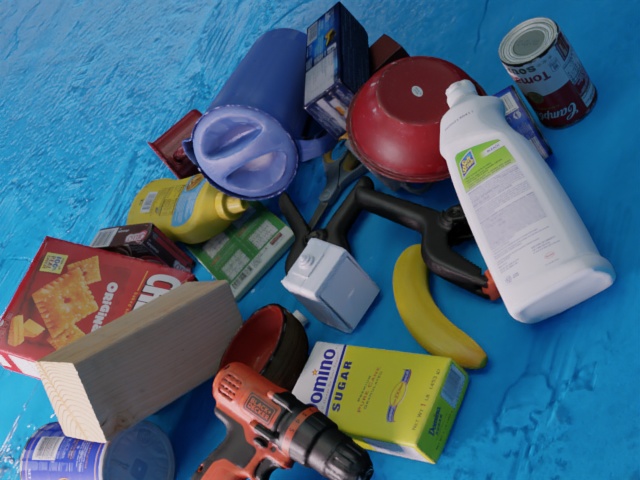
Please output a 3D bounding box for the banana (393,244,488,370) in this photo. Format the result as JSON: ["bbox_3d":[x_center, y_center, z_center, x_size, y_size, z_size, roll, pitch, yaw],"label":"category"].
[{"bbox_3d":[0.110,0.063,1.062,0.070,0.037,0.198,-32,39,16],"label":"banana"}]

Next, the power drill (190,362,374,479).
[{"bbox_3d":[-0.059,0.233,1.004,0.185,0.057,0.187,30,89,31],"label":"power drill"}]

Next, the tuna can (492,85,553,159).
[{"bbox_3d":[0.206,-0.117,1.105,0.034,0.086,0.086,-31,39,14],"label":"tuna can"}]

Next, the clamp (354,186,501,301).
[{"bbox_3d":[0.147,-0.023,1.097,0.164,0.036,0.210,-27,45,-7],"label":"clamp"}]

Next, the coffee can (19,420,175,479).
[{"bbox_3d":[-0.242,0.248,1.159,0.141,0.102,0.102,-8,50,38],"label":"coffee can"}]

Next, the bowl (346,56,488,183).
[{"bbox_3d":[0.106,-0.142,1.135,0.162,0.055,0.162,-3,59,5],"label":"bowl"}]

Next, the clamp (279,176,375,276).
[{"bbox_3d":[-0.008,0.002,1.222,0.120,0.039,0.171,-6,52,34],"label":"clamp"}]

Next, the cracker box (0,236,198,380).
[{"bbox_3d":[-0.267,0.097,1.284,0.214,0.072,0.164,13,62,19],"label":"cracker box"}]

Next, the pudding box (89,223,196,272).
[{"bbox_3d":[-0.229,0.020,1.373,0.114,0.090,0.039,-3,52,42],"label":"pudding box"}]

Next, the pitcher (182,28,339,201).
[{"bbox_3d":[-0.055,-0.168,1.342,0.145,0.149,0.242,-46,15,37],"label":"pitcher"}]

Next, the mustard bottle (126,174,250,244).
[{"bbox_3d":[-0.164,-0.040,1.370,0.192,0.058,0.096,-5,53,42],"label":"mustard bottle"}]

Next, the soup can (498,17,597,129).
[{"bbox_3d":[0.238,-0.174,1.115,0.069,0.102,0.068,-24,41,23],"label":"soup can"}]

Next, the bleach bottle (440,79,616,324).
[{"bbox_3d":[0.182,-0.052,1.014,0.103,0.068,0.251,-31,60,22],"label":"bleach bottle"}]

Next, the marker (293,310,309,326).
[{"bbox_3d":[-0.061,0.126,1.176,0.121,0.020,0.020,-44,37,-1],"label":"marker"}]

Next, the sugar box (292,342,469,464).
[{"bbox_3d":[0.050,0.152,1.027,0.177,0.048,0.093,2,57,42],"label":"sugar box"}]

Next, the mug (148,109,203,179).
[{"bbox_3d":[-0.175,-0.125,1.451,0.081,0.093,0.117,-41,1,-5],"label":"mug"}]

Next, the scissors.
[{"bbox_3d":[0.004,-0.063,1.296,0.201,0.016,0.096,-49,39,-6],"label":"scissors"}]

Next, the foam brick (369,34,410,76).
[{"bbox_3d":[0.077,-0.210,1.338,0.078,0.053,0.051,-42,37,3],"label":"foam brick"}]

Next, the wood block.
[{"bbox_3d":[-0.184,0.125,1.147,0.205,0.091,0.090,-29,15,-38],"label":"wood block"}]
